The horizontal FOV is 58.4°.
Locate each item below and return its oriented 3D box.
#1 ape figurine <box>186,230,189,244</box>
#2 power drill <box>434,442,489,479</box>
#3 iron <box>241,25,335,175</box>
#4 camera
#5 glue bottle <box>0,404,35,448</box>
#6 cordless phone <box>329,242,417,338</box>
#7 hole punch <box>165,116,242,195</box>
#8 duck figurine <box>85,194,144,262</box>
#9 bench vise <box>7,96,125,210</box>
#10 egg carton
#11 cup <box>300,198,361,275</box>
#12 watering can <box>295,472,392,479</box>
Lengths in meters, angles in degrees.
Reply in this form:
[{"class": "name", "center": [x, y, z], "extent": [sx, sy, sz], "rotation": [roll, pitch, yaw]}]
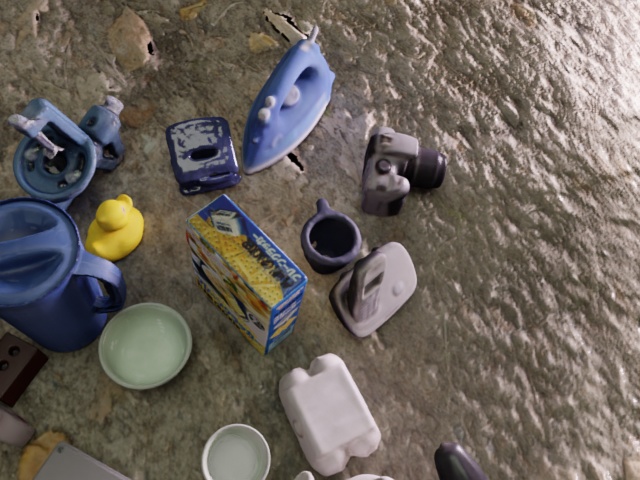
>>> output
[{"class": "ape figurine", "center": [-0.168, -0.015, 0.878], "extent": [0.076, 0.092, 0.078], "rotation": [28, 63, 6]}, {"class": "power drill", "center": [0.182, 0.358, 0.684], "extent": [0.076, 0.208, 0.229], "rotation": [-27, 71, -20]}, {"class": "iron", "center": [-0.063, -0.242, 0.978], "extent": [0.118, 0.141, 0.258], "rotation": [25, 63, 4]}, {"class": "camera", "center": [0.145, -0.120, 0.973], "extent": [0.137, 0.101, 0.143], "rotation": [9, 63, -4]}, {"class": "glue bottle", "center": [-0.404, 0.210, 0.686], "extent": [0.078, 0.173, 0.037], "rotation": [27, 63, 5]}, {"class": "cordless phone", "center": [0.089, 0.053, 0.832], "extent": [0.094, 0.185, 0.148], "rotation": [43, 66, 13]}, {"class": "hole punch", "center": [-0.189, -0.137, 0.935], "extent": [0.109, 0.091, 0.101], "rotation": [-14, 67, -15]}, {"class": "duck figurine", "center": [-0.314, -0.023, 0.863], "extent": [0.077, 0.086, 0.105], "rotation": [28, 63, 5]}, {"class": "bench vise", "center": [-0.380, -0.155, 0.842], "extent": [0.121, 0.220, 0.207], "rotation": [13, 63, -2]}, {"class": "egg carton", "center": [0.010, 0.240, 0.793], "extent": [0.107, 0.069, 0.150], "rotation": [-23, 70, -18]}, {"class": "cup", "center": [0.008, 0.003, 0.895], "extent": [0.092, 0.095, 0.117], "rotation": [-9, 66, -13]}, {"class": "watering can", "center": [0.048, 0.334, 0.683], "extent": [0.173, 0.194, 0.101], "rotation": [5, 63, -6]}]
